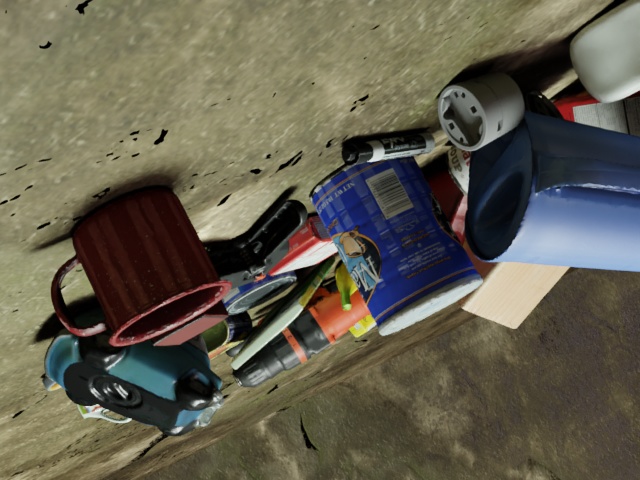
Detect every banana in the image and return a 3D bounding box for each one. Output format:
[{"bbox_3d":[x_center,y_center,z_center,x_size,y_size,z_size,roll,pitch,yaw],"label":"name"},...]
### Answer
[{"bbox_3d":[0.089,0.006,1.225,0.197,0.070,0.037,-37,146,-9],"label":"banana"}]

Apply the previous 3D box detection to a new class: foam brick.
[{"bbox_3d":[-0.119,0.039,0.860,0.051,0.078,0.053,-29,167,15],"label":"foam brick"}]

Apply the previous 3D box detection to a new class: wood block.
[{"bbox_3d":[0.233,-0.013,1.183,0.090,0.090,0.206,22,116,-33],"label":"wood block"}]

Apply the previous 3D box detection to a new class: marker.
[{"bbox_3d":[0.058,-0.077,0.900,0.020,0.020,0.120,-37,166,37],"label":"marker"}]

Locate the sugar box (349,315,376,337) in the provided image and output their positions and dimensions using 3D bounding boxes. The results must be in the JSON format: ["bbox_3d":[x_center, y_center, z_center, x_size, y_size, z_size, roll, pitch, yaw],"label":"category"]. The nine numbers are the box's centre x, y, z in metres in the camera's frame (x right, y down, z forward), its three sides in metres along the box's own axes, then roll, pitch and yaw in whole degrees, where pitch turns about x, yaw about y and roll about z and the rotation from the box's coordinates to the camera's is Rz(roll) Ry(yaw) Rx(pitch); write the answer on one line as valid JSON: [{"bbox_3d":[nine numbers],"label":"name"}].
[{"bbox_3d":[0.108,0.059,1.459,0.176,0.048,0.093,-41,176,-11],"label":"sugar box"}]

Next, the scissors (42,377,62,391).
[{"bbox_3d":[-0.199,0.106,1.125,0.202,0.016,0.096,-29,170,7],"label":"scissors"}]

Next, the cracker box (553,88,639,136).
[{"bbox_3d":[0.358,-0.132,1.039,0.163,0.072,0.214,-19,-170,-38],"label":"cracker box"}]

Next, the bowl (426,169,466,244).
[{"bbox_3d":[0.120,-0.013,1.121,0.162,0.055,0.162,21,90,-77],"label":"bowl"}]

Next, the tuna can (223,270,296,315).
[{"bbox_3d":[-0.068,0.044,1.106,0.086,0.034,0.086,-26,167,-6],"label":"tuna can"}]

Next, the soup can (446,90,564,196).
[{"bbox_3d":[0.179,-0.087,1.016,0.102,0.068,0.068,-35,166,34],"label":"soup can"}]

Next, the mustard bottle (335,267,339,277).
[{"bbox_3d":[0.116,0.021,1.368,0.191,0.058,0.096,-27,170,-8],"label":"mustard bottle"}]

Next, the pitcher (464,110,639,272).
[{"bbox_3d":[0.259,-0.034,0.922,0.242,0.149,0.145,7,127,-16],"label":"pitcher"}]

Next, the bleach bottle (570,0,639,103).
[{"bbox_3d":[0.322,-0.181,0.951,0.103,0.068,0.250,-32,172,39],"label":"bleach bottle"}]

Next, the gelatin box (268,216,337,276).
[{"bbox_3d":[-0.007,0.001,1.070,0.073,0.030,0.089,-33,168,33],"label":"gelatin box"}]

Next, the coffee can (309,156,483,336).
[{"bbox_3d":[0.067,0.000,0.954,0.102,0.140,0.103,-27,169,-6],"label":"coffee can"}]

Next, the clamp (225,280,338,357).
[{"bbox_3d":[-0.020,0.102,1.461,0.210,0.036,0.164,-32,168,7],"label":"clamp"}]

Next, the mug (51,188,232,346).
[{"bbox_3d":[-0.131,0.023,0.744,0.117,0.081,0.093,-27,169,-6],"label":"mug"}]

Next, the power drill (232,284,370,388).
[{"bbox_3d":[-0.030,0.112,1.298,0.184,0.057,0.188,-31,-175,-7],"label":"power drill"}]

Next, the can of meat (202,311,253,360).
[{"bbox_3d":[-0.132,0.103,1.166,0.102,0.057,0.083,-31,170,15],"label":"can of meat"}]

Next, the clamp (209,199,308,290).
[{"bbox_3d":[-0.073,0.018,0.969,0.120,0.039,0.171,-24,168,-13],"label":"clamp"}]
